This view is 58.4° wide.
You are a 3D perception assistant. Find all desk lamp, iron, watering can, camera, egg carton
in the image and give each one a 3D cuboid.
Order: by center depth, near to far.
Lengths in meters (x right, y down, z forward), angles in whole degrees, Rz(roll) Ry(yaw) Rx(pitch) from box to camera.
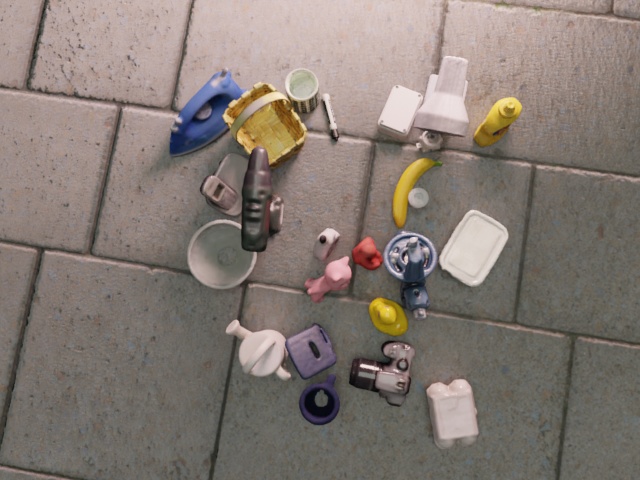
[{"bbox_3d":[-0.139,0.253,1.291,0.172,0.194,0.101,20,85,6],"label":"watering can"},{"bbox_3d":[0.304,0.398,1.308,0.107,0.069,0.150,-10,83,3],"label":"egg carton"},{"bbox_3d":[0.140,0.300,1.315,0.136,0.101,0.143,11,84,5],"label":"camera"},{"bbox_3d":[0.287,-0.318,1.323,0.118,0.213,0.203,12,84,5],"label":"desk lamp"},{"bbox_3d":[-0.292,-0.311,1.395,0.118,0.141,0.258,44,88,8],"label":"iron"}]

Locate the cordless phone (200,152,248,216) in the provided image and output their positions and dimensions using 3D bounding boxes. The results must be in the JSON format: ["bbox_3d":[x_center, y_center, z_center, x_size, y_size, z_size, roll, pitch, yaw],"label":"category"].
[{"bbox_3d":[-0.219,-0.142,1.348,0.094,0.185,0.148,22,85,6],"label":"cordless phone"}]

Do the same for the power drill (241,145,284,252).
[{"bbox_3d":[-0.136,-0.082,1.324,0.075,0.208,0.230,3,83,4],"label":"power drill"}]

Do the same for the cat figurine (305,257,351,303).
[{"bbox_3d":[0.023,0.093,1.338,0.128,0.118,0.067,-31,82,0],"label":"cat figurine"}]

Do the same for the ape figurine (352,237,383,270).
[{"bbox_3d":[0.113,0.031,1.353,0.076,0.092,0.078,4,83,4],"label":"ape figurine"}]

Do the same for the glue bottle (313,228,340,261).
[{"bbox_3d":[0.012,0.005,1.322,0.037,0.173,0.078,33,86,7],"label":"glue bottle"}]

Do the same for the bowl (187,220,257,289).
[{"bbox_3d":[-0.230,0.038,1.383,0.167,0.075,0.167,0,83,4],"label":"bowl"}]

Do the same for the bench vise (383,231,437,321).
[{"bbox_3d":[0.220,0.069,1.277,0.121,0.220,0.207,-27,82,0],"label":"bench vise"}]

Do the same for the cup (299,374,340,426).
[{"bbox_3d":[0.007,0.360,1.319,0.091,0.095,0.118,25,85,6],"label":"cup"}]

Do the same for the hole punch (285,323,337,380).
[{"bbox_3d":[-0.020,0.258,1.335,0.101,0.091,0.108,-28,82,0],"label":"hole punch"}]

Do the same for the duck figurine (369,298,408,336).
[{"bbox_3d":[0.161,0.180,1.335,0.104,0.086,0.077,43,88,8],"label":"duck figurine"}]
